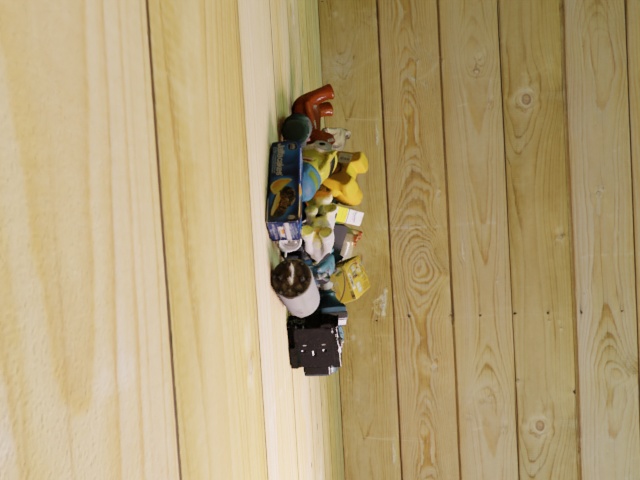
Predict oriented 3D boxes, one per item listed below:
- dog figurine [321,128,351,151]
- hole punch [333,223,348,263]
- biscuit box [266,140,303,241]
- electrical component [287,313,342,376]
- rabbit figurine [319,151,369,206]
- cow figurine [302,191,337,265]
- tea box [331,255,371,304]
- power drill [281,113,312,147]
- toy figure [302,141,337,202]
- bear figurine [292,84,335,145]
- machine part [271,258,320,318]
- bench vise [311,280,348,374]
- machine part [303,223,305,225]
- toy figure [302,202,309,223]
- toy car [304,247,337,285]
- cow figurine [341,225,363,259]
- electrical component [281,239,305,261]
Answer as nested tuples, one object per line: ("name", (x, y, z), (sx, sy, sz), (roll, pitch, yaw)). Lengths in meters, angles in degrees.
("dog figurine", (0.023, -0.245, 1.680), (0.121, 0.172, 0.190), (-9, 89, -75))
("hole punch", (-0.003, -0.004, 1.429), (0.092, 0.142, 0.115), (35, -66, 50))
("biscuit box", (-0.065, -0.097, 1.018), (0.062, 0.059, 0.203), (81, 7, -56))
("electrical component", (-0.009, 0.230, 1.169), (0.058, 0.115, 0.134), (-75, 160, -69))
("rabbit figurine", (0.050, -0.141, 1.399), (0.173, 0.163, 0.122), (51, 46, -57))
("cow figurine", (0.003, -0.029, 1.148), (0.167, 0.068, 0.098), (-79, 169, -48))
("tea box", (0.071, 0.104, 1.417), (0.098, 0.068, 0.169), (70, 18, 1))
("power drill", (-0.044, -0.200, 1.288), (0.232, 0.086, 0.207), (-65, 156, -84))
("toy figure", (-0.027, -0.138, 1.136), (0.089, 0.082, 0.180), (102, 16, -54))
("bear figurine", (-0.001, -0.302, 1.451), (0.120, 0.132, 0.196), (90, -19, -67))
("machine part", (-0.044, 0.096, 1.043), (0.243, 0.079, 0.079), (79, 9, -69))
("bench vise", (-0.006, 0.199, 1.303), (0.241, 0.129, 0.223), (-175, -108, -73))
("machine part", (-0.051, 0.016, 1.313), (0.084, 0.039, 0.138), (-76, 167, -48))
("toy figure", (-0.051, -0.062, 1.226), (0.058, 0.064, 0.154), (56, 5, 5))
("toy car", (-0.025, 0.044, 1.209), (0.161, 0.109, 0.102), (-50, 128, -78))
("cow figurine", (0.041, 0.042, 1.641), (0.085, 0.127, 0.194), (-35, 147, -62))
("electrical component", (-0.057, 0.015, 1.123), (0.074, 0.048, 0.119), (75, 13, -68))
